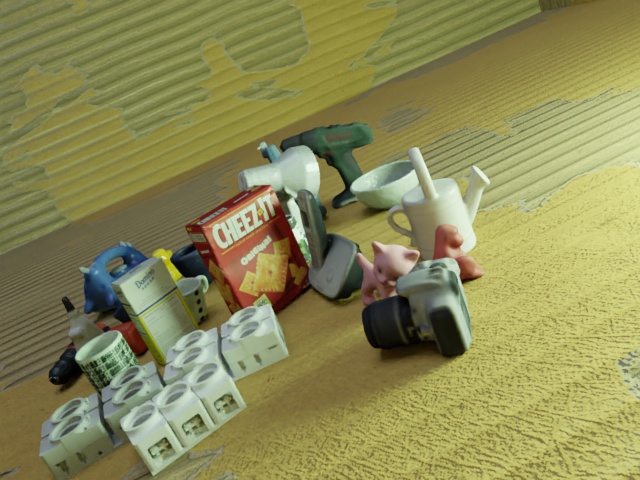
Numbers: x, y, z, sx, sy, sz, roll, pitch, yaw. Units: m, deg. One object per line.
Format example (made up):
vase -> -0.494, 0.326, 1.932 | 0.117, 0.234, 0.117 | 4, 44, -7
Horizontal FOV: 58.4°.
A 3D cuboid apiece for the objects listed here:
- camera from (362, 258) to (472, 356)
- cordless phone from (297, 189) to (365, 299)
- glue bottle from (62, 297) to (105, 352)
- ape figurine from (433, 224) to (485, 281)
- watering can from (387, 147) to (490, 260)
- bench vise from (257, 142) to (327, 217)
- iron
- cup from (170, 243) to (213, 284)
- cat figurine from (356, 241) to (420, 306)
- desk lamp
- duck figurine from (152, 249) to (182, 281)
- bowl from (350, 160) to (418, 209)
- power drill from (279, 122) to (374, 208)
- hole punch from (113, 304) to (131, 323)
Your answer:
camera -> 0.128, 0.088, 0.784 | 0.136, 0.101, 0.143 | -17, 21, 17
cordless phone -> 0.009, 0.004, 1.007 | 0.094, 0.185, 0.147 | -30, 21, -17
glue bottle -> -0.430, 0.179, 1.058 | 0.037, 0.173, 0.078 | -18, 21, 14
ape figurine -> 0.207, 0.017, 0.893 | 0.076, 0.092, 0.078 | -15, 21, 21
watering can -> 0.198, -0.071, 0.977 | 0.173, 0.194, 0.100 | -26, 20, -8
bench vise -> -0.069, -0.150, 1.436 | 0.206, 0.220, 0.122 | -3, 28, 44
iron -> -0.508, 0.077, 1.454 | 0.118, 0.142, 0.258 | -15, 21, 21
cup -> -0.270, 0.057, 1.312 | 0.117, 0.095, 0.091 | -21, 20, 6
cat figurine -> 0.103, 0.047, 0.893 | 0.067, 0.118, 0.127 | -34, 23, -28
desk lamp -> -0.083, -0.086, 1.295 | 0.204, 0.214, 0.117 | -32, 22, -23
duck figurine -> -0.394, 0.066, 1.439 | 0.077, 0.086, 0.105 | -14, 22, 23
bowl -> 0.159, -0.118, 1.318 | 0.167, 0.075, 0.167 | -20, 20, 8
power drill -> 0.038, -0.193, 1.447 | 0.229, 0.209, 0.075 | -21, 20, 6
hole punch -> -0.402, 0.134, 1.264 | 0.101, 0.091, 0.109 | -17, 21, 18
